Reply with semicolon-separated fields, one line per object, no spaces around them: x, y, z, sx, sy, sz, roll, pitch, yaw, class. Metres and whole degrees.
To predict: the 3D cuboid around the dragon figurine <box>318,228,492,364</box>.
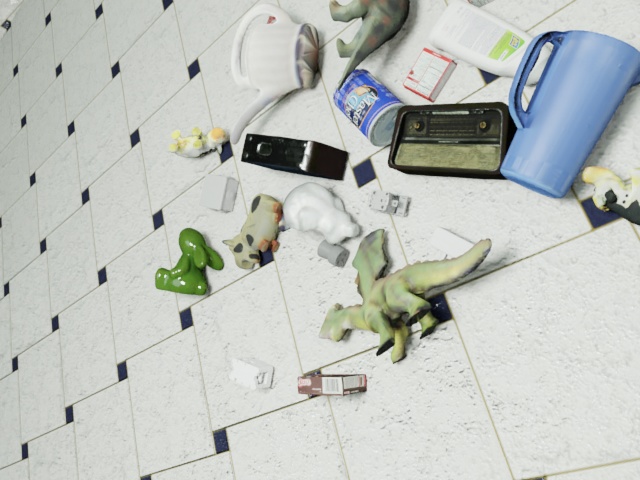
0.132;0.077;0.983;0.404;0.121;0.248;-52;46;24;dragon figurine

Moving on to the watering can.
-0.114;-0.399;1.241;0.224;0.104;0.348;5;90;19;watering can

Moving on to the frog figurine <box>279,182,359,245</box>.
0.003;-0.055;1.092;0.160;0.138;0.121;18;111;40;frog figurine
